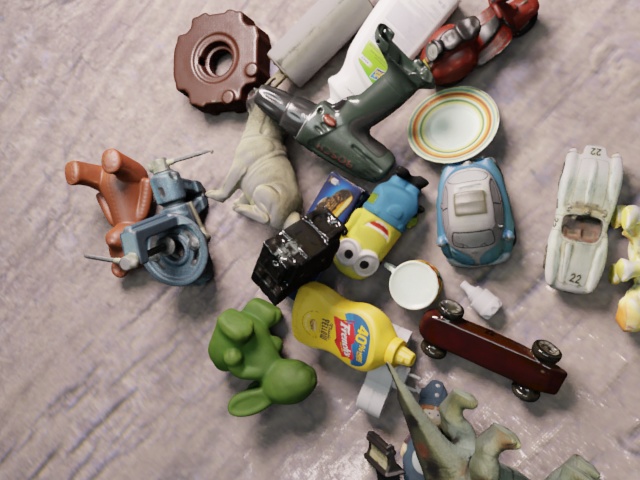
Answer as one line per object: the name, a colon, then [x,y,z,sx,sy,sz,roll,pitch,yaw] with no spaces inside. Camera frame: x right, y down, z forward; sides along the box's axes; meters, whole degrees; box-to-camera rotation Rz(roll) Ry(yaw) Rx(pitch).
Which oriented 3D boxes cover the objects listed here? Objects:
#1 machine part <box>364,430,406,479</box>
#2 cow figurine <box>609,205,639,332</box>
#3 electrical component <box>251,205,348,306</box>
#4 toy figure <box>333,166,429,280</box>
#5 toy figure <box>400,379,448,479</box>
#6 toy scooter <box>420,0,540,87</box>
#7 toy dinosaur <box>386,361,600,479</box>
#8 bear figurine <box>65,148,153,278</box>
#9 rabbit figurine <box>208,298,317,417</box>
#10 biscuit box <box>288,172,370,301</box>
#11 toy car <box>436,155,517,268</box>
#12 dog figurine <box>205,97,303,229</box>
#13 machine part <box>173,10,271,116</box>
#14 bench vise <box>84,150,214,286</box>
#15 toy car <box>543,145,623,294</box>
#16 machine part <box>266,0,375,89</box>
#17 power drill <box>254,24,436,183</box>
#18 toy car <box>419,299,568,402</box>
machine part: [0.099,0.356,0.790,0.039,0.084,0.138,-11,93,-26]
cow figurine: [0.431,0.037,0.694,0.098,0.068,0.167,2,90,12]
electrical component: [-0.032,0.027,0.746,0.115,0.134,0.058,-33,73,-29]
toy figure: [0.090,-0.021,0.800,0.082,0.089,0.180,34,89,25]
toy figure: [0.159,0.281,0.778,0.064,0.058,0.154,11,89,-20]
toy scooter: [0.215,-0.287,0.740,0.184,0.135,0.075,-30,81,16]
toy dinosaur: [0.227,0.332,0.701,0.405,0.131,0.192,29,93,12]
bear figurine: [-0.347,-0.039,0.921,0.120,0.132,0.195,-9,79,20]
rabbit figurine: [-0.091,0.198,0.828,0.170,0.121,0.159,35,105,19]
biscuit box: [-0.002,-0.003,0.838,0.063,0.059,0.202,33,98,16]
toy car: [0.215,-0.041,0.748,0.109,0.103,0.161,-4,88,17]
dog figurine: [-0.067,-0.122,0.834,0.172,0.121,0.190,27,95,17]
machine part: [-0.167,-0.299,0.908,0.180,0.056,0.179,-1,86,19]
bench vise: [-0.241,-0.018,0.835,0.129,0.240,0.223,-2,103,15]
toy car: [0.354,-0.028,0.724,0.074,0.056,0.201,11,92,18]
machine part: [0.002,-0.323,0.842,0.243,0.079,0.079,-43,76,13]
power drill: [0.042,-0.201,0.766,0.232,0.086,0.207,39,118,-11]
toy car: [0.238,0.152,0.753,0.202,0.053,0.089,21,117,17]
